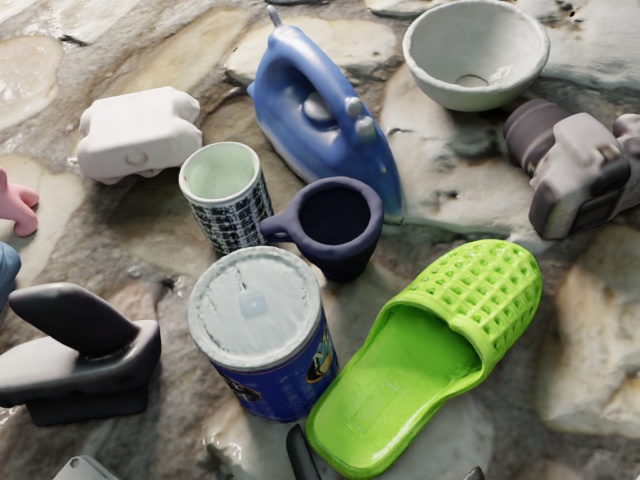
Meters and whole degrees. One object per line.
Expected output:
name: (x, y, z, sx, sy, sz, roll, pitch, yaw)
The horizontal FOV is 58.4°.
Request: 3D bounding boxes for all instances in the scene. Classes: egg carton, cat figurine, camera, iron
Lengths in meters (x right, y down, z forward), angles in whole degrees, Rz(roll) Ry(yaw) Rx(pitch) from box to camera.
egg carton: (-0.214, -0.123, 0.686, 0.150, 0.069, 0.107, -12, 56, 0)
cat figurine: (-0.397, -0.046, 0.631, 0.128, 0.118, 0.067, -20, 57, -5)
camera: (0.264, -0.093, 0.585, 0.143, 0.101, 0.136, -22, 57, -7)
iron: (0.012, -0.141, 0.625, 0.119, 0.142, 0.257, -31, 59, -12)

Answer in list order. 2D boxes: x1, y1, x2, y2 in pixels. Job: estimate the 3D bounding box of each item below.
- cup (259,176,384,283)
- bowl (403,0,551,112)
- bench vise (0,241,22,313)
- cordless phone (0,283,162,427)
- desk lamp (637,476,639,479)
cup: (0.005, 0.002, 0.560, 0.117, 0.095, 0.091, -7, 56, 3)
bowl: (0.182, -0.209, 0.686, 0.167, 0.075, 0.167, -3, 57, 5)
bench vise: (-0.352, 0.050, 0.501, 0.121, 0.220, 0.207, -17, 56, -3)
cordless phone: (-0.227, 0.084, 0.483, 0.147, 0.185, 0.094, -12, 56, 0)
desk lamp: (0.306, 0.141, 0.359, 0.203, 0.214, 0.117, -40, 61, -17)
